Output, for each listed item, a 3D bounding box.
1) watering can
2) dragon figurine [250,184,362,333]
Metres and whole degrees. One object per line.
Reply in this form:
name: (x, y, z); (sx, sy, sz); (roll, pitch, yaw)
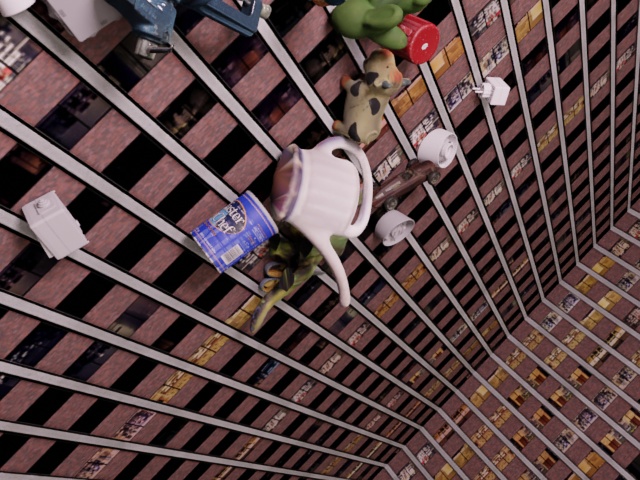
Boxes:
watering can: (0.003, -0.052, 1.031); (0.223, 0.103, 0.351); (14, 77, -25)
dragon figurine: (-0.012, 0.037, 1.207); (0.243, 0.124, 0.404); (1, 124, -53)
